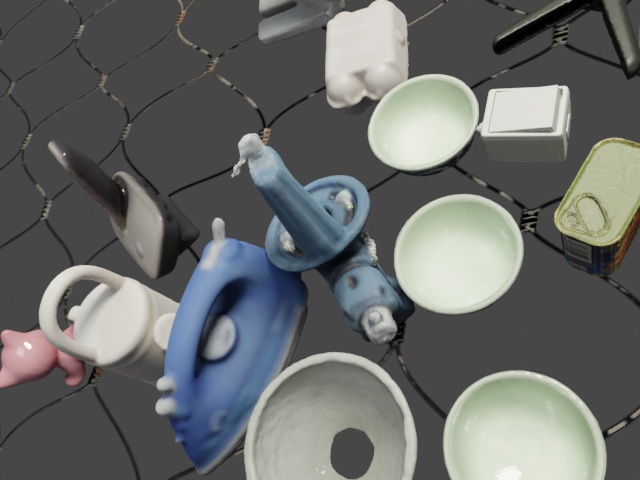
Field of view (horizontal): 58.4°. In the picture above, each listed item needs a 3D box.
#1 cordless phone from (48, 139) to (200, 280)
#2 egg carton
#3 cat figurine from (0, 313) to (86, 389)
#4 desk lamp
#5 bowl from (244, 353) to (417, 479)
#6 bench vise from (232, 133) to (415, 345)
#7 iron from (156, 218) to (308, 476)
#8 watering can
[{"bbox_3d":[-0.253,-0.041,0.713,0.147,0.186,0.094,37,85,34],"label":"cordless phone"},{"bbox_3d":[0.060,-0.232,0.727,0.107,0.070,0.150,-10,62,21],"label":"egg carton"},{"bbox_3d":[-0.330,0.132,0.705,0.128,0.118,0.067,-37,56,5],"label":"cat figurine"},{"bbox_3d":[-0.036,-0.390,0.764,0.202,0.214,0.118,-13,61,20],"label":"desk lamp"},{"bbox_3d":[0.018,0.194,0.534,0.167,0.075,0.167,-11,62,21],"label":"bowl"},{"bbox_3d":[0.013,-0.007,0.547,0.206,0.220,0.121,37,85,34],"label":"bench vise"},{"bbox_3d":[-0.110,0.109,0.597,0.118,0.142,0.258,8,70,29],"label":"iron"},{"bbox_3d":[-0.211,0.090,0.623,0.172,0.195,0.101,-16,60,18],"label":"watering can"}]
